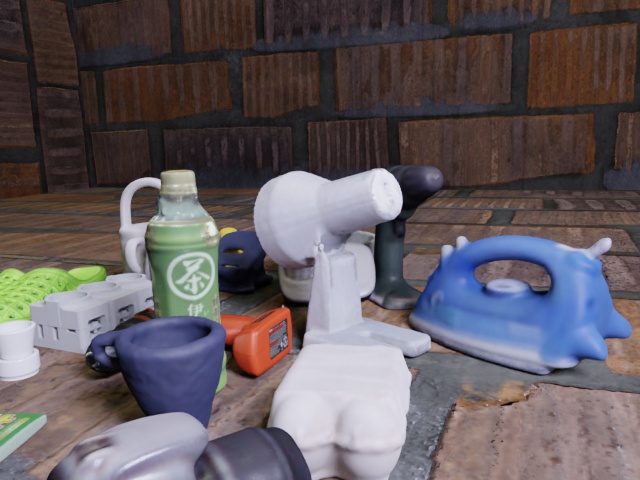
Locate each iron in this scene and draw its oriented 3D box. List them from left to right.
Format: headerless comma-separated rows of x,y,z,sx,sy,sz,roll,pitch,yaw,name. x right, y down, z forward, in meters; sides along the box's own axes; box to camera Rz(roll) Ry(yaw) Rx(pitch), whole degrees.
0.210,0.056,0.661,0.257,0.141,0.119,8,14,42,iron

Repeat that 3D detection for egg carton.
0.019,0.134,0.465,0.107,0.069,0.150,0,10,10,egg carton

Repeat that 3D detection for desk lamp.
0.025,0.022,0.680,0.202,0.213,0.118,7,14,41,desk lamp

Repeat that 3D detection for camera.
-0.065,0.149,0.310,0.137,0.101,0.142,-9,13,-36,camera

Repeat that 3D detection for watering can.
-0.272,-0.004,0.929,0.101,0.194,0.172,-5,11,-15,watering can

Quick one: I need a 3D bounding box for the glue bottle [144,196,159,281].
-0.226,0.022,0.834,0.077,0.173,0.037,5,12,32,glue bottle

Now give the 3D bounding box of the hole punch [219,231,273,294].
-0.141,0.035,0.976,0.108,0.091,0.101,4,12,27,hole punch

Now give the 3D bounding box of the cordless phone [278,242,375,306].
0.008,0.003,0.866,0.147,0.185,0.094,-3,10,-6,cordless phone

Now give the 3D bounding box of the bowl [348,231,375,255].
0.022,0.030,1.024,0.167,0.075,0.167,-2,10,1,bowl

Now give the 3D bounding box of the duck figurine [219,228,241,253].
-0.170,0.018,1.091,0.077,0.086,0.105,0,10,9,duck figurine

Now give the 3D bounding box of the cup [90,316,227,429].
-0.137,0.122,0.488,0.117,0.095,0.092,-1,10,7,cup

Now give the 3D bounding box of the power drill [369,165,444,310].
0.114,-0.009,0.850,0.076,0.208,0.229,-6,11,-21,power drill
